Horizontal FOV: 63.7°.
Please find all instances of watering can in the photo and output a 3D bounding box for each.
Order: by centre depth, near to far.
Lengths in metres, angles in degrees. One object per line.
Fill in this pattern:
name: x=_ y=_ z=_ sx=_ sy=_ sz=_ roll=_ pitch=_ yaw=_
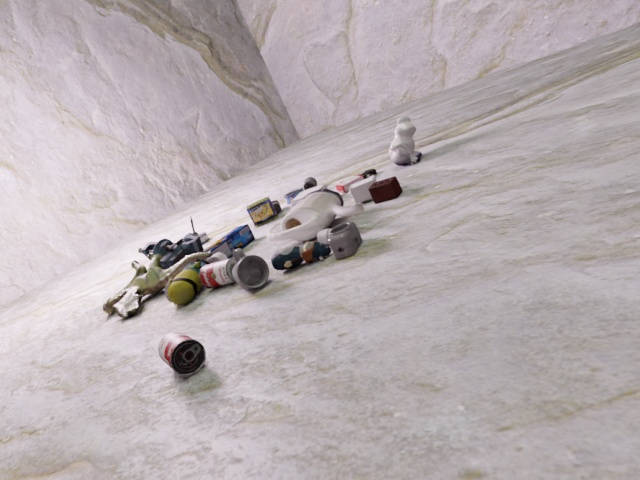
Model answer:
watering can: x=0.004 y=-0.074 z=1.464 sx=0.345 sy=0.103 sz=0.228 roll=-16 pitch=19 yaw=32

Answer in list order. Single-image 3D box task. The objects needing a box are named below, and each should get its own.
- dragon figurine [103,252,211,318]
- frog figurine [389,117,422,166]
dragon figurine: x=-0.538 y=0.155 z=1.619 sx=0.407 sy=0.120 sz=0.249 roll=-17 pitch=34 yaw=32
frog figurine: x=0.287 y=-0.345 z=1.805 sx=0.122 sy=0.158 sz=0.140 roll=-13 pitch=19 yaw=43
